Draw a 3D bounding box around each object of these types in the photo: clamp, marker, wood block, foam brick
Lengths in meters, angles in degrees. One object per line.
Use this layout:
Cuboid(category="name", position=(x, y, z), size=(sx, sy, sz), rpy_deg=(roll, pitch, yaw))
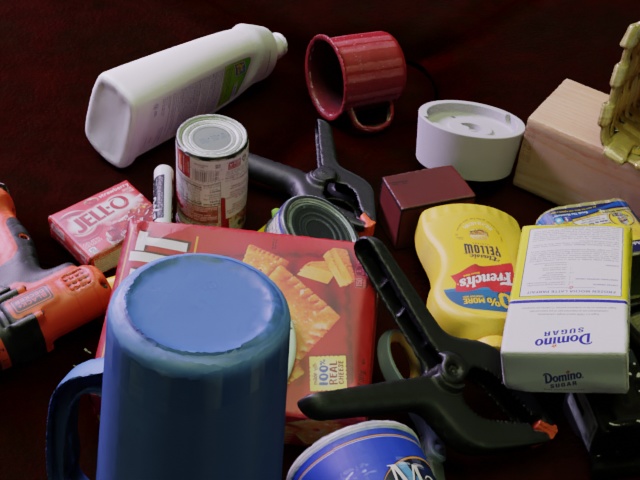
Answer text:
Cuboid(category="clamp", position=(0.005, -0.060, 1.059), size=(0.120, 0.039, 0.172), rpy_deg=(-35, 60, -28))
Cuboid(category="marker", position=(-0.144, -0.026, 0.981), size=(0.020, 0.020, 0.121), rpy_deg=(-1, 41, -6))
Cuboid(category="wood block", position=(0.308, -0.067, 1.049), size=(0.206, 0.090, 0.090), rpy_deg=(27, 47, 23))
Cuboid(category="clamp", position=(0.091, 0.096, 0.820), size=(0.209, 0.036, 0.164), rpy_deg=(25, 55, -16))
Cuboid(category="foam brick", position=(0.101, -0.032, 1.026), size=(0.078, 0.051, 0.053), rpy_deg=(-11, 43, -16))

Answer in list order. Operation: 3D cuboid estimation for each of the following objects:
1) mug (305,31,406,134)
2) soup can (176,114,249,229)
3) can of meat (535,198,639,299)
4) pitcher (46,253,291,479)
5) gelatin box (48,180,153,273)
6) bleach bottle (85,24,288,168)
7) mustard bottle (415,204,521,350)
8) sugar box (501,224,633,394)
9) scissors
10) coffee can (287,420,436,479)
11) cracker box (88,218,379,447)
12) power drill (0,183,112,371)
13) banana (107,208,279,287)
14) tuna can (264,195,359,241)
Cuboid(category="mug", position=(0.044, -0.171, 1.155), size=(0.081, 0.093, 0.117), rpy_deg=(-13, 76, -25))
Cuboid(category="soup can", position=(-0.102, -0.058, 1.002), size=(0.068, 0.102, 0.068), rpy_deg=(3, 43, -3))
Cuboid(category="can of meat", position=(0.257, 0.010, 0.986), size=(0.102, 0.057, 0.084), rpy_deg=(-8, 42, -12))
Cuboid(category="pitcher", position=(-0.093, 0.128, 0.694), size=(0.149, 0.243, 0.145), rpy_deg=(-10, 40, -22))
Cuboid(category="gelatin box", position=(-0.197, -0.012, 0.997), size=(0.089, 0.030, 0.073), rpy_deg=(-28, 52, -30))
Cuboid(category="bleach bottle", position=(-0.129, -0.167, 1.137), size=(0.068, 0.103, 0.250), rpy_deg=(42, 46, 17))
Cuboid(category="mustard bottle", position=(0.140, 0.050, 0.932), size=(0.096, 0.058, 0.191), rpy_deg=(6, 43, -9))
Cuboid(category="sugar box", position=(0.200, 0.051, 0.852), size=(0.093, 0.048, 0.176), rpy_deg=(-1, 35, 19))
Cuboid(category="scissors", position=(0.075, 0.148, 0.820), size=(0.096, 0.016, 0.201), rpy_deg=(39, 37, -21))
Cuboid(category="coffee can", position=(0.046, 0.208, 0.720), size=(0.102, 0.103, 0.140), rpy_deg=(-11, 45, -16))
Cuboid(category="cracker box", position=(-0.062, 0.074, 0.858), size=(0.213, 0.072, 0.164), rpy_deg=(6, 57, 1))
Cuboid(category="power drill", position=(-0.296, 0.038, 0.919), size=(0.184, 0.057, 0.188), rpy_deg=(-27, 52, -25))
Cuboid(category="banana", position=(-0.099, 0.024, 0.965), size=(0.197, 0.037, 0.070), rpy_deg=(-22, 26, -28))
Cuboid(category="tuna can", position=(-0.006, 0.001, 0.967), size=(0.086, 0.034, 0.086), rpy_deg=(22, 43, -22))
